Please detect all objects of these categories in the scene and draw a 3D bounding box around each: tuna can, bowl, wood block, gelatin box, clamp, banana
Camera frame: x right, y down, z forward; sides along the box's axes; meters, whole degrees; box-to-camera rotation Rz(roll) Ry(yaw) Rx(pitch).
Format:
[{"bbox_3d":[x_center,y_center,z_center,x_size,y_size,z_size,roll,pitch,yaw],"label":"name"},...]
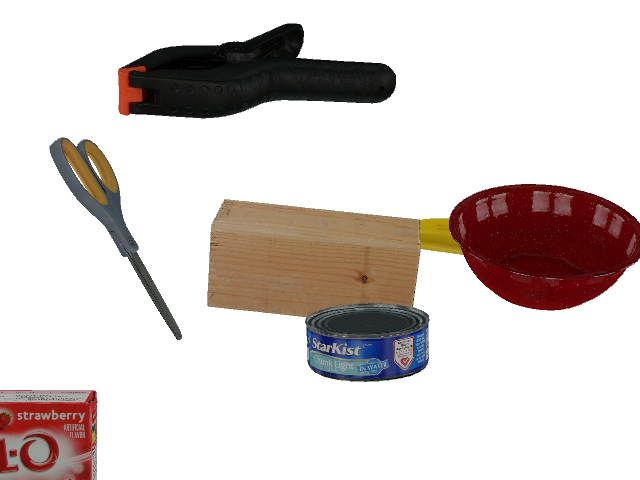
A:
[{"bbox_3d":[0.032,0.070,0.738,0.086,0.034,0.086,-2,10,0],"label":"tuna can"},{"bbox_3d":[0.186,0.011,0.896,0.162,0.055,0.162,0,30,0],"label":"bowl"},{"bbox_3d":[-0.006,0.023,1.093,0.206,0.091,0.090,6,21,2],"label":"wood block"},{"bbox_3d":[-0.158,0.113,0.535,0.089,0.073,0.030,1,6,-4],"label":"gelatin box"},{"bbox_3d":[-0.051,-0.109,0.678,0.171,0.039,0.120,-7,23,-25],"label":"clamp"},{"bbox_3d":[0.164,0.008,1.152,0.198,0.037,0.069,10,38,29],"label":"banana"}]

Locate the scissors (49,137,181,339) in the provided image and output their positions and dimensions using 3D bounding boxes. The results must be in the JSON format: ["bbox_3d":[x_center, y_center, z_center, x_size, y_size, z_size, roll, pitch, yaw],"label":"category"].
[{"bbox_3d":[-0.174,-0.011,0.952,0.016,0.201,0.096,-27,22,13],"label":"scissors"}]
